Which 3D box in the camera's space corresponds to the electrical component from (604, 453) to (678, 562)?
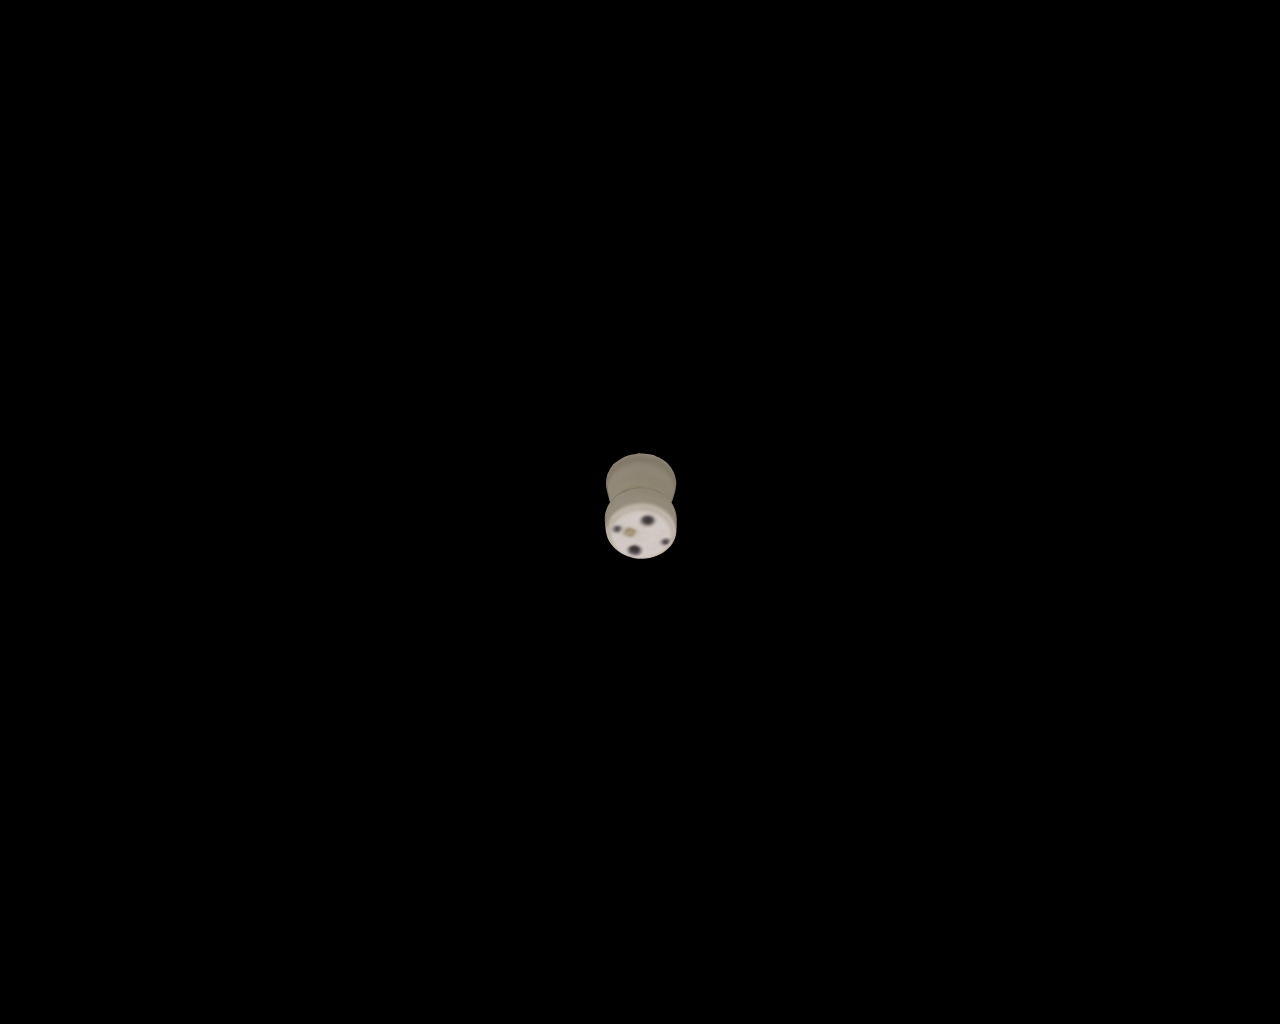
[{"bbox_3d":[0.001,-0.003,0.650,0.045,0.044,0.055,0,37,0],"label":"electrical component"}]
